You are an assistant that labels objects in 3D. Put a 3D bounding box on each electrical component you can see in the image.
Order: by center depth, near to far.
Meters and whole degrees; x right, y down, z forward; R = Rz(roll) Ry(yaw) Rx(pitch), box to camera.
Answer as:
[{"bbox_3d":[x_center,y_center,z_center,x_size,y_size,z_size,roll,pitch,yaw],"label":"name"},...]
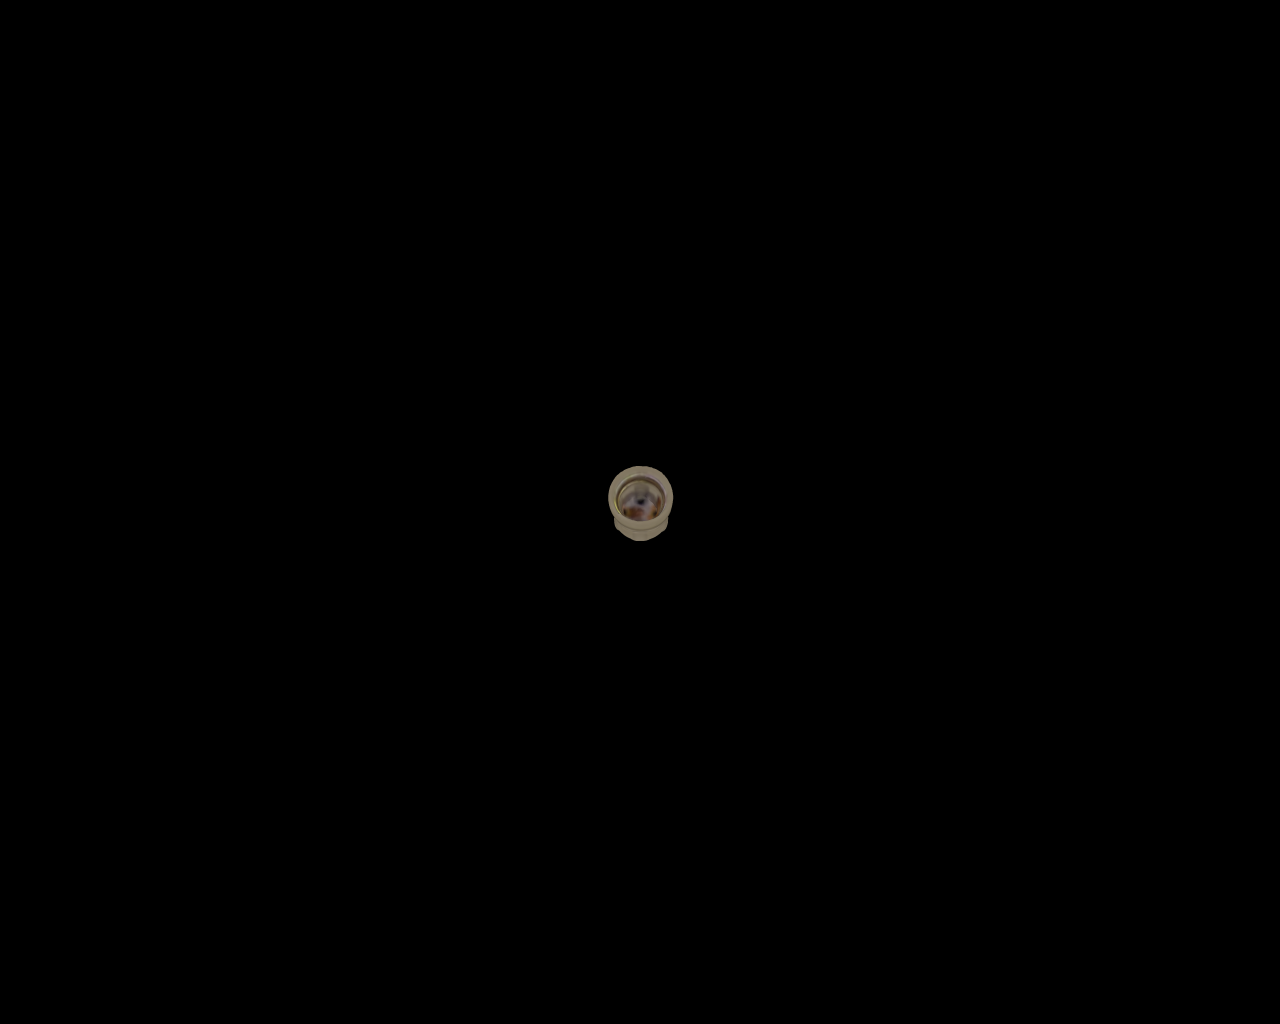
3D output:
[{"bbox_3d":[0.001,-0.003,0.650,0.040,0.040,0.046,0,-21,0],"label":"electrical component"}]
